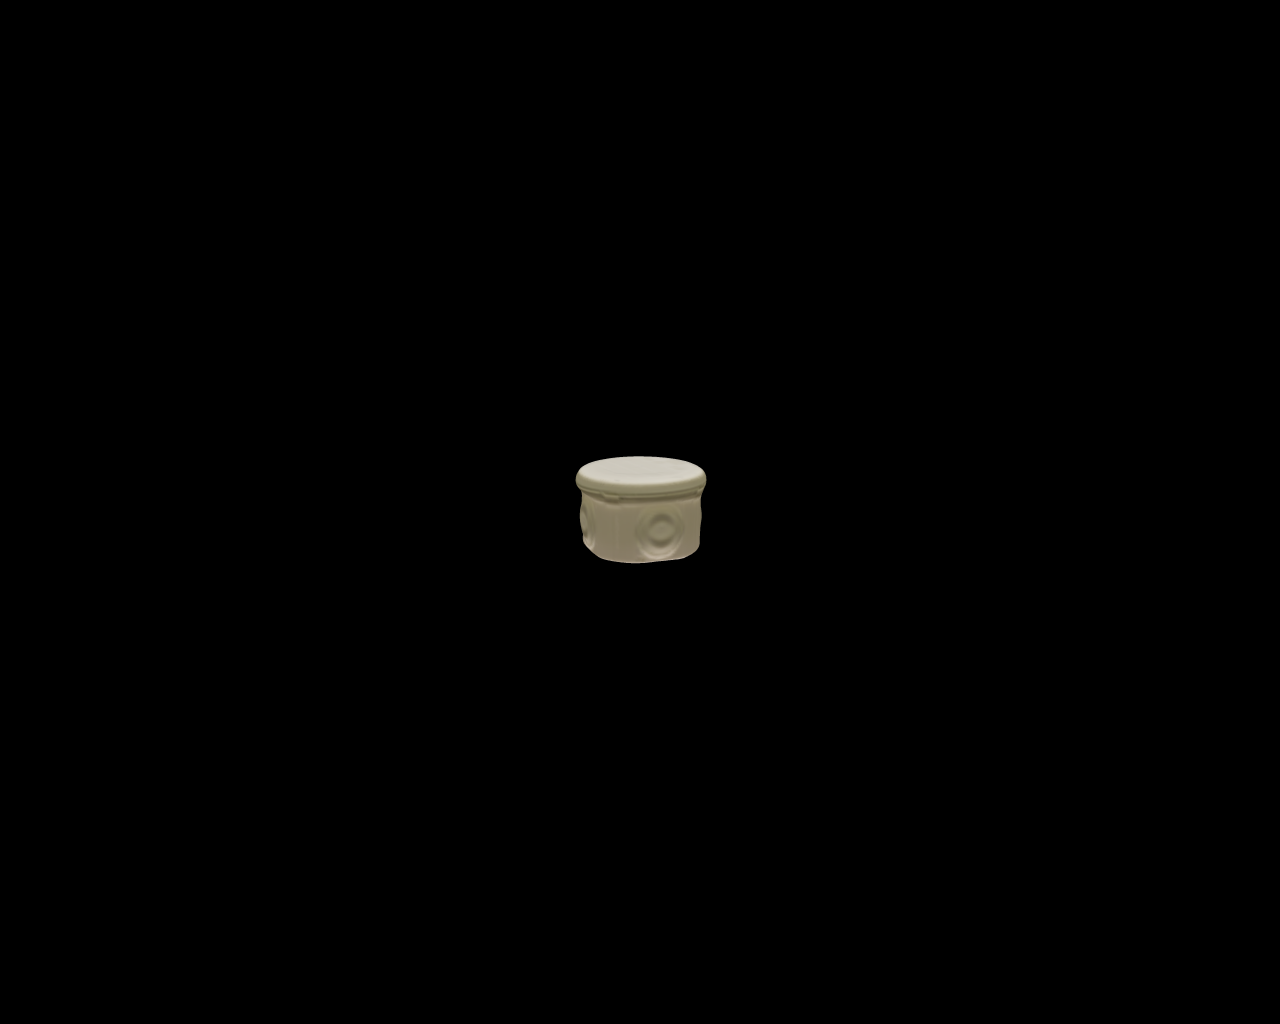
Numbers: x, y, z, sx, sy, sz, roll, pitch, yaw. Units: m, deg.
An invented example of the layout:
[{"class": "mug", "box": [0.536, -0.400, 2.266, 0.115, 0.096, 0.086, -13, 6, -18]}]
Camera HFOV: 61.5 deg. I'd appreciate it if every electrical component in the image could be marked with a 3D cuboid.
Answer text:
[{"class": "electrical component", "box": [0.001, -0.003, 0.650, 0.080, 0.051, 0.080, 0, 15, 0]}]
